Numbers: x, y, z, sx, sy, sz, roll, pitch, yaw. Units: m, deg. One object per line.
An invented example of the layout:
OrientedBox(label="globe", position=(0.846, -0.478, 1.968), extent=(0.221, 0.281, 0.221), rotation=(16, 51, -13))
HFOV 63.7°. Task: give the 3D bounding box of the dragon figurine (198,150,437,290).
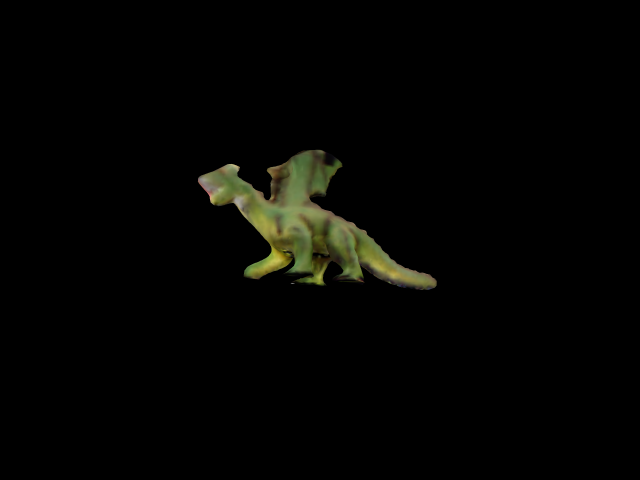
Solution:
OrientedBox(label="dragon figurine", position=(0.003, -0.043, 0.850), extent=(0.410, 0.246, 0.120), rotation=(6, -19, -20))
